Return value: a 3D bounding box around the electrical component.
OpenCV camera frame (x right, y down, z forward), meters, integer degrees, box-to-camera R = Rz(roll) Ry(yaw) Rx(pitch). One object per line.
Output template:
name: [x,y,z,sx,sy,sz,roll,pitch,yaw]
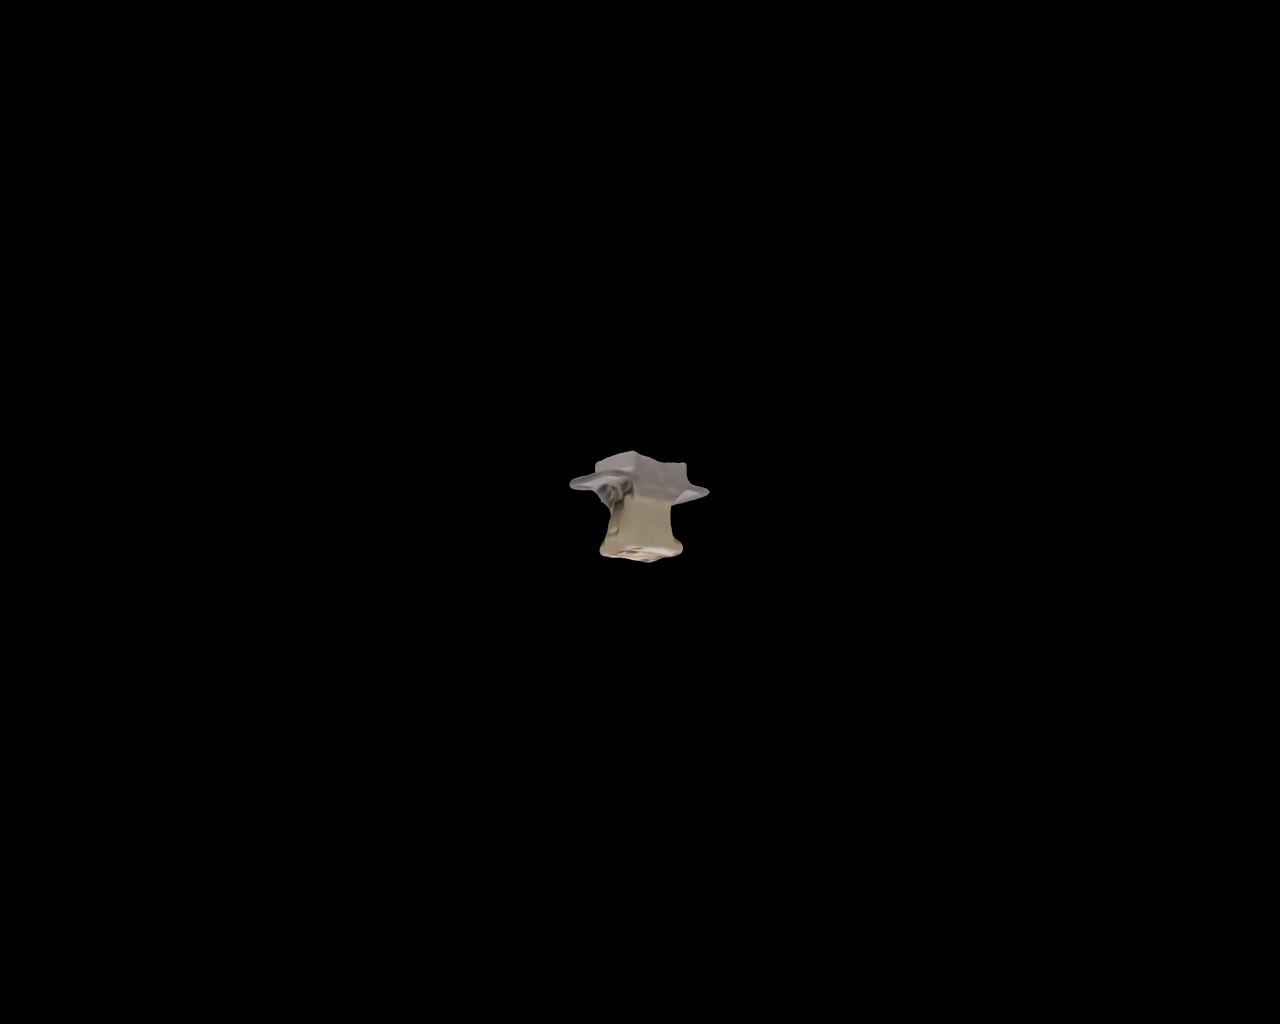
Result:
electrical component: [0.001,-0.003,0.650,0.081,0.064,0.042,11,-17,-37]
